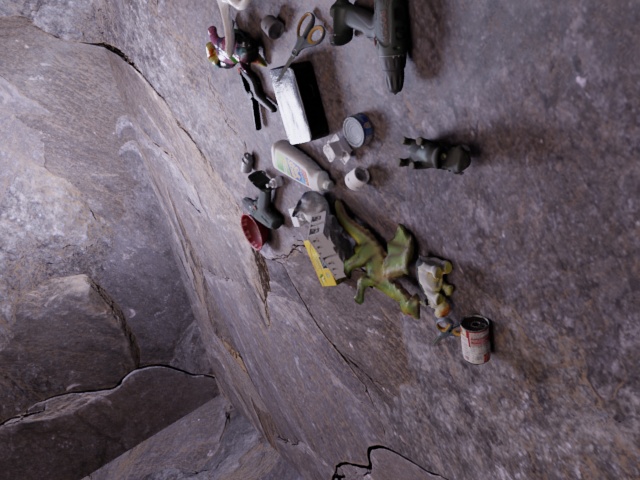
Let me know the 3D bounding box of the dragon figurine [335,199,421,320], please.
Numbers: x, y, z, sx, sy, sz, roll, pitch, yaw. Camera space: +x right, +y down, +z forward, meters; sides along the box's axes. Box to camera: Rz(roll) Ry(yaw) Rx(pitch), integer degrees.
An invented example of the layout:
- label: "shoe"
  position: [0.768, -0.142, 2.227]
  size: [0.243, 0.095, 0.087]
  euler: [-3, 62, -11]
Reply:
- label: "dragon figurine"
  position: [0.173, 0.033, 1.436]
  size: [0.123, 0.414, 0.239]
  euler: [-6, -18, -45]

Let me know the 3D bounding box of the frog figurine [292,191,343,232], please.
- label: "frog figurine"
  position: [0.005, -0.081, 1.608]
  size: [0.159, 0.124, 0.136]
  euler: [23, -14, 4]

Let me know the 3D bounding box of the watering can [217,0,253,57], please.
- label: "watering can"
  position: [-0.269, -0.737, 1.505]
  size: [0.105, 0.340, 0.227]
  euler: [-12, 48, -45]
